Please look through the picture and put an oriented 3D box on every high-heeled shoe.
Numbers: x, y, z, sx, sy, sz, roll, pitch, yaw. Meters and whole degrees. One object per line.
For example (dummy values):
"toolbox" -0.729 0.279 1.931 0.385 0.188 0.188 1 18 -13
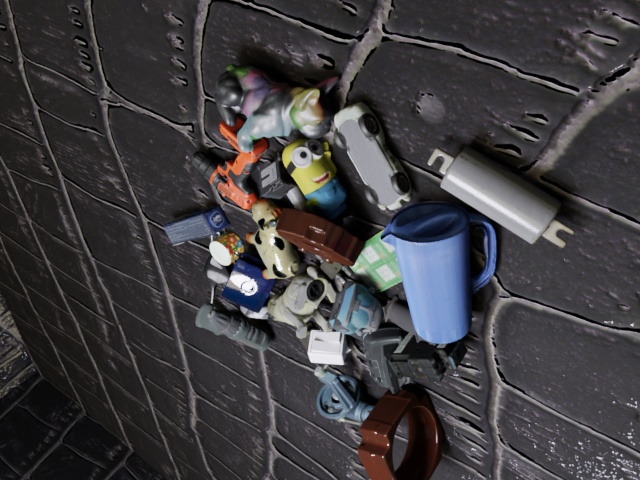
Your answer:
"high-heeled shoe" -0.191 0.118 1.401 0.249 0.086 0.145 11 95 11

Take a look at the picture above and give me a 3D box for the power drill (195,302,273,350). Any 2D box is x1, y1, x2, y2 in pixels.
"power drill" -0.252 0.222 1.450 0.207 0.086 0.231 -1 153 47

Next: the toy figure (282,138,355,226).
"toy figure" -0.007 -0.111 1.037 0.089 0.082 0.180 -17 110 44

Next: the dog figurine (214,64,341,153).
"dog figurine" -0.071 -0.257 0.967 0.219 0.108 0.191 -18 105 42

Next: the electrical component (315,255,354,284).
"electrical component" 0.030 0.052 1.169 0.094 0.021 0.063 45 139 12

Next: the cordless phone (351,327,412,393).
"cordless phone" 0.119 0.250 1.216 0.184 0.089 0.146 16 131 46

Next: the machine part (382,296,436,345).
"machine part" 0.191 0.157 1.080 0.139 0.084 0.039 18 155 41

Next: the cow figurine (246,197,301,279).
"cow figurine" -0.100 -0.003 1.196 0.127 0.085 0.194 2 119 47

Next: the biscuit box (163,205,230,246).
"biscuit box" -0.320 -0.037 1.378 0.203 0.059 0.062 -10 111 45

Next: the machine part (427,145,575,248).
"machine part" 0.276 -0.071 0.825 0.243 0.079 0.079 36 137 15

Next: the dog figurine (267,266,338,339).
"dog figurine" -0.061 0.128 1.263 0.191 0.121 0.172 20 100 52

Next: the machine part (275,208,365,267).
"machine part" -0.002 -0.003 1.060 0.179 0.056 0.179 24 171 4

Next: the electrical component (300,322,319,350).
"electrical component" -0.022 0.251 1.348 0.078 0.045 0.102 -9 113 42

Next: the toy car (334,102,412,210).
"toy car" 0.093 -0.143 0.946 0.073 0.056 0.201 -19 108 41

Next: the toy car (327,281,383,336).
"toy car" 0.080 0.157 1.144 0.103 0.109 0.161 20 162 -3

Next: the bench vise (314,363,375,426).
"bench vise" 0.067 0.389 1.308 0.224 0.129 0.240 17 147 50

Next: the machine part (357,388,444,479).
"machine part" 0.183 0.454 1.206 0.087 0.201 0.201 -3 118 44

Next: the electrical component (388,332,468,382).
"electrical component" 0.219 0.223 1.066 0.134 0.115 0.058 -11 115 47

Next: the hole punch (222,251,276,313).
"hole punch" -0.169 0.104 1.312 0.142 0.092 0.115 27 136 -1

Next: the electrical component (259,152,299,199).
"electrical component" -0.096 -0.125 1.107 0.119 0.047 0.075 -20 70 47
